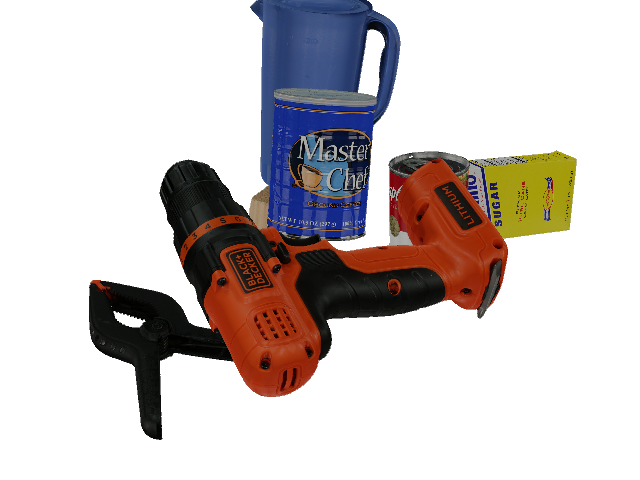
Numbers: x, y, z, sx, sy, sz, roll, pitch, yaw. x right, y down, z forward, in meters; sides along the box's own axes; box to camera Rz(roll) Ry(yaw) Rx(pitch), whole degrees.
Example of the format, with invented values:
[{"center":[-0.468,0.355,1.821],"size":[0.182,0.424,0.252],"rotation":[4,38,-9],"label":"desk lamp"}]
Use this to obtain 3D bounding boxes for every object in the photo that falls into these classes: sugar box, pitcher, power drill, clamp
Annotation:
[{"center":[0.216,-0.050,1.258],"size":[0.176,0.093,0.048],"rotation":[-9,20,-26],"label":"sugar box"},{"center":[-0.003,-0.182,1.317],"size":[0.144,0.243,0.149],"rotation":[-10,29,-29],"label":"pitcher"},{"center":[0.006,0.003,0.669],"size":[0.187,0.184,0.057],"rotation":[-14,-40,-20],"label":"power drill"},{"center":[-0.143,0.093,1.011],"size":[0.164,0.036,0.210],"rotation":[-20,41,-34],"label":"clamp"}]

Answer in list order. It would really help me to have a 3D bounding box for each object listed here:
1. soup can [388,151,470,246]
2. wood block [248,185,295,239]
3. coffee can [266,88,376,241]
[{"center":[0.092,-0.018,0.910],"size":[0.068,0.102,0.068],"rotation":[-2,22,0],"label":"soup can"},{"center":[-0.050,0.039,1.412],"size":[0.090,0.206,0.090],"rotation":[14,21,13],"label":"wood block"},{"center":[0.000,-0.079,1.078],"size":[0.103,0.140,0.103],"rotation":[4,13,-1],"label":"coffee can"}]
